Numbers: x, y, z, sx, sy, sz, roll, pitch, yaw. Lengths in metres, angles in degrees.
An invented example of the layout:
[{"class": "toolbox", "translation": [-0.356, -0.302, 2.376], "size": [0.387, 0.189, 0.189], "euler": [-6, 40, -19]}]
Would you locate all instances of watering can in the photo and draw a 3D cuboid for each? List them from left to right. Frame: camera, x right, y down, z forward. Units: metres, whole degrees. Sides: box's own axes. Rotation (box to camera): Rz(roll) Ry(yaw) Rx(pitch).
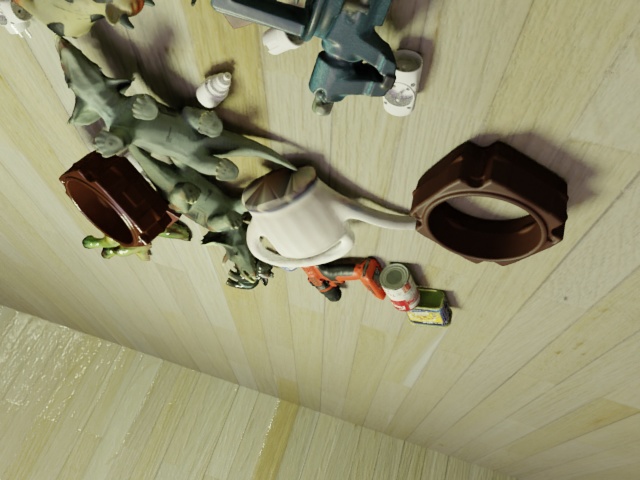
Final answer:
[{"class": "watering can", "translation": [0.003, -0.048, 0.956], "size": [0.345, 0.106, 0.220], "euler": [-17, 129, 21]}]

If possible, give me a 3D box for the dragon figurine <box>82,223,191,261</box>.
[{"class": "dragon figurine", "translation": [-0.449, -0.007, 1.325], "size": [0.243, 0.124, 0.404], "euler": [5, 163, 14]}]
